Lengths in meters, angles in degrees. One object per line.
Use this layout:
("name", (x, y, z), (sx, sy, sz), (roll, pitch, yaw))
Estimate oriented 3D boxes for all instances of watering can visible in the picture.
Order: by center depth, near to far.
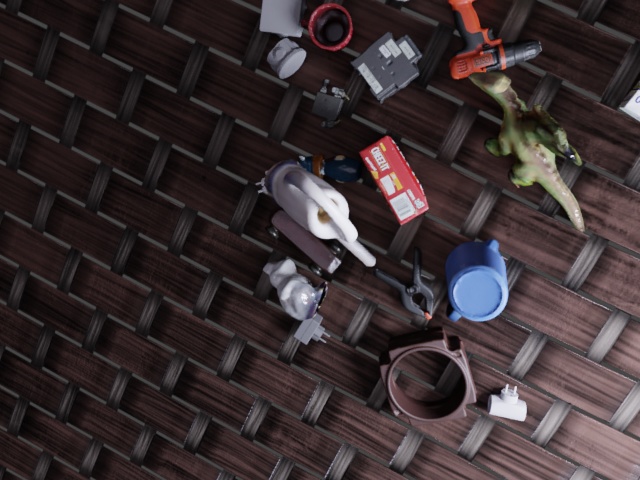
("watering can", (0.003, -0.057, 1.127), (0.104, 0.341, 0.227), (-47, 56, -5))

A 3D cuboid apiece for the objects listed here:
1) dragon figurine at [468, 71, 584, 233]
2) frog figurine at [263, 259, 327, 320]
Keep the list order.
("dragon figurine", (0.431, -0.170, 1.004), (0.121, 0.244, 0.411), (-40, 89, 11))
("frog figurine", (-0.070, 0.113, 1.202), (0.160, 0.137, 0.122), (22, 93, 9))
